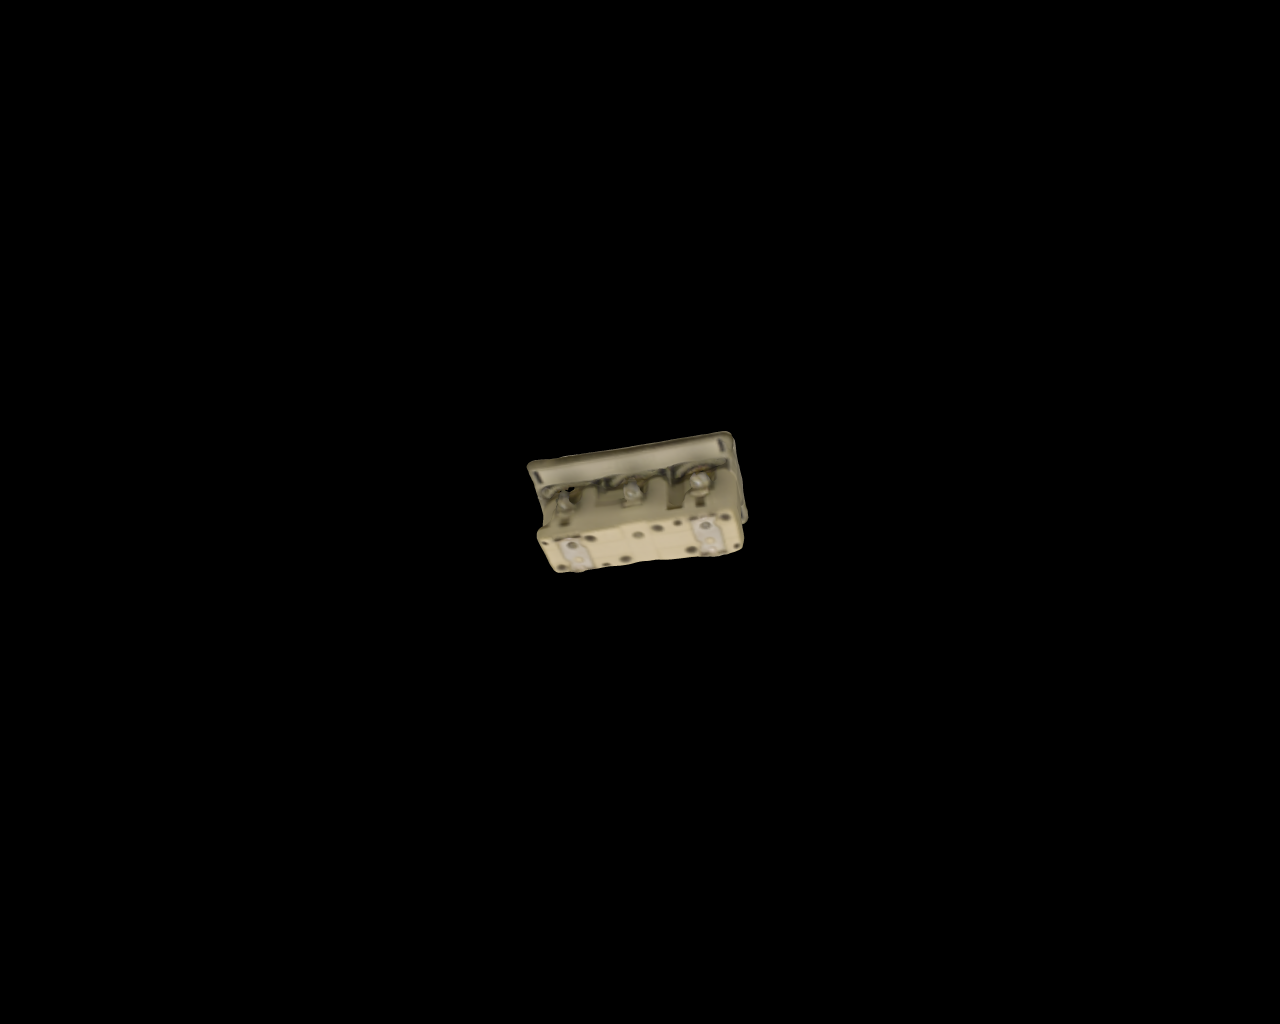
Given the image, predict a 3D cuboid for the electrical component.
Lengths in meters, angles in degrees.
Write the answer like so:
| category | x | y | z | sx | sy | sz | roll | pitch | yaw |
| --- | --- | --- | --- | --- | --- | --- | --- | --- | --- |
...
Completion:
| category | x | y | z | sx | sy | sz | roll | pitch | yaw |
| --- | --- | --- | --- | --- | --- | --- | --- | --- | --- |
| electrical component | 0.001 | -0.003 | 0.650 | 0.121 | 0.063 | 0.078 | -7 | -39 | 9 |
